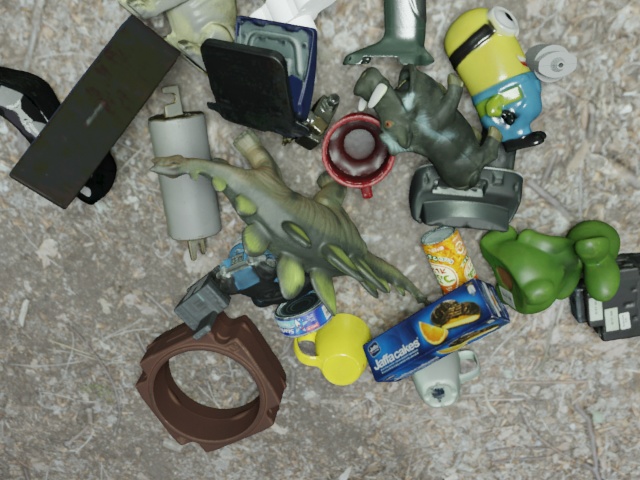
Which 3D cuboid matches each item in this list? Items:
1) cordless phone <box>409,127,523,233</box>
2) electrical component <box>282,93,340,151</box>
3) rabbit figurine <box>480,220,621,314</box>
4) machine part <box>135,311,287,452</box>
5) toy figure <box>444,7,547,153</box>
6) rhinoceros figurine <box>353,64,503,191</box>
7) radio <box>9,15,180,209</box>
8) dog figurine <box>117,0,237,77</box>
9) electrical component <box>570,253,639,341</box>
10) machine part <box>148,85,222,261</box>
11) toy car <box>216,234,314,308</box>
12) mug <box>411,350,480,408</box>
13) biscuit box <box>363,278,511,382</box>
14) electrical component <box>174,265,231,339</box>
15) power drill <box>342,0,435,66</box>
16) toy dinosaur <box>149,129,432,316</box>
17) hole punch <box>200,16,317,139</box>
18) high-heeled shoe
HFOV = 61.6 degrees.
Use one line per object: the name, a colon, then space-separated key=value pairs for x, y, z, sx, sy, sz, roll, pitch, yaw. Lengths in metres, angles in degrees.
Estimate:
cordless phone: x=0.199 y=-0.106 z=0.718 sx=0.147 sy=0.089 sz=0.184 roll=6 pitch=100 yaw=4
electrical component: x=-0.014 y=-0.152 z=0.700 sx=0.045 sy=0.102 sz=0.078 roll=26 pitch=88 yaw=-13
rabbit figurine: x=0.327 y=0.019 z=0.721 sx=0.170 sy=0.159 sz=0.121 roll=-25 pitch=98 yaw=-3
machine part: x=-0.172 y=0.226 z=0.859 sx=0.201 sy=0.087 sz=0.201 roll=-26 pitch=108 yaw=13
toy figure: x=0.215 y=-0.194 z=0.653 sx=0.089 sy=0.082 sz=0.180 roll=-19 pitch=93 yaw=5
rhinoceros figurine: x=0.124 y=-0.138 z=0.637 sx=0.190 sy=0.073 sz=0.112 roll=38 pitch=94 yaw=-17
radio: x=-0.272 y=-0.153 z=0.658 sx=0.073 sy=0.131 sz=0.229 roll=38 pitch=83 yaw=-23
dog figurine: x=-0.125 y=-0.312 z=0.653 sx=0.190 sy=0.121 sz=0.172 roll=-51 pitch=136 yaw=1
electrical component: x=0.433 y=0.079 z=0.771 sx=0.134 sy=0.058 sz=0.114 roll=-9 pitch=108 yaw=8
machine part: x=-0.185 y=-0.089 z=0.745 sx=0.079 sy=0.079 sz=0.243 roll=-3 pitch=109 yaw=6
toy car: x=-0.076 y=0.031 z=0.764 sx=0.109 sy=0.103 sz=0.161 roll=-24 pitch=152 yaw=25
mug: x=0.187 y=0.201 z=0.810 sx=0.110 sy=0.107 sz=0.080 roll=-4 pitch=112 yaw=8
biscuit box: x=0.156 y=0.131 z=0.749 sx=0.202 sy=0.063 sz=0.059 roll=-38 pitch=145 yaw=28
electrical component: x=-0.173 y=0.095 z=0.791 sx=0.075 sy=0.119 sz=0.047 roll=-36 pitch=104 yaw=19
power drill: x=0.070 y=-0.314 z=0.643 sx=0.232 sy=0.086 sz=0.207 roll=7 pitch=105 yaw=11
toy dinosaur: x=-0.001 y=-0.002 z=0.700 sx=0.471 sy=0.199 sz=0.105 roll=21 pitch=128 yaw=-38
hole punch: x=-0.064 y=-0.193 z=0.628 sx=0.142 sy=0.092 sz=0.115 roll=16 pitch=142 yaw=17
high-heeled shoe: x=-0.400 y=-0.145 z=0.736 sx=0.249 sy=0.086 sz=0.145 roll=18 pitch=112 yaw=-7
